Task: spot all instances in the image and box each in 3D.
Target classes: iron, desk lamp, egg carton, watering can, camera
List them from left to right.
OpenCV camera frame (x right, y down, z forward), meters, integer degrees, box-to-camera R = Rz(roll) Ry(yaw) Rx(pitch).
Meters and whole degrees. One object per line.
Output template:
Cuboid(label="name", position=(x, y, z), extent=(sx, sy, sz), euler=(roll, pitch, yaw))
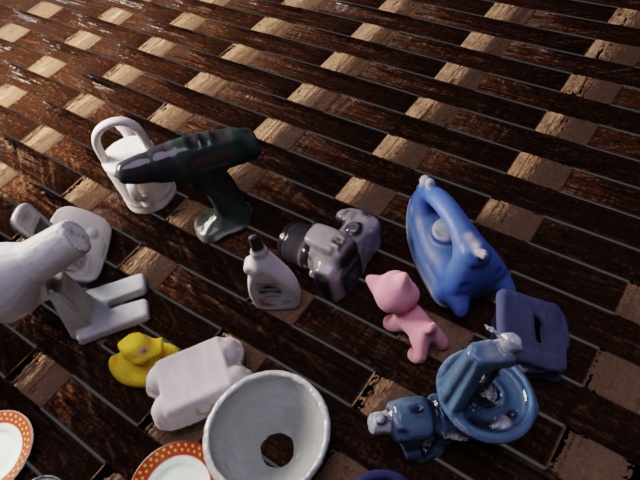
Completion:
Cuboid(label="desk lamp", position=(-0.401, 0.065, 0.883), extent=(0.203, 0.214, 0.117), euler=(-20, 51, -4))
Cuboid(label="watering can", position=(-0.350, -0.151, 1.054), extent=(0.101, 0.194, 0.172), euler=(-35, 53, -15))
Cuboid(label="egg carton", position=(-0.171, 0.206, 0.817), extent=(0.150, 0.069, 0.107), euler=(-23, 51, -6))
Cuboid(label="camera", position=(0.008, 0.003, 0.918), extent=(0.136, 0.101, 0.143), euler=(24, 61, 27))
Cuboid(label="iron", position=(0.191, -0.019, 0.871), extent=(0.118, 0.142, 0.257), euler=(-22, 51, -5))

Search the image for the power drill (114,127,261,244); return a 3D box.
Cuboid(label="power drill", position=(-0.199, -0.092, 0.967), extent=(0.230, 0.209, 0.075), euler=(-27, 52, -9))

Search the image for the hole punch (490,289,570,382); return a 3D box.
Cuboid(label="hole punch", position=(0.283, 0.126, 0.771), extent=(0.101, 0.091, 0.108), euler=(1, 53, 13))

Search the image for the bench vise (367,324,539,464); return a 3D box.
Cuboid(label="bench vise", position=(0.163, 0.190, 0.662), extent=(0.207, 0.220, 0.121), euler=(-29, 52, -11))

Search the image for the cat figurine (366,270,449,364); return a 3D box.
Cuboid(label="cat figurine", position=(0.123, 0.096, 0.811), extent=(0.067, 0.118, 0.127), euler=(-33, 53, -14))

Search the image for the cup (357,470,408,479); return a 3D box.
Cuboid(label="cup", position=(0.076, 0.333, 0.649), extent=(0.091, 0.095, 0.117), euler=(-5, 52, 8))

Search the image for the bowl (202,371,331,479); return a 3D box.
Cuboid(label="bowl", position=(-0.063, 0.261, 0.747), extent=(0.167, 0.075, 0.167), euler=(-6, 51, 7))

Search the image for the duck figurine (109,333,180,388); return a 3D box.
Cuboid(label="duck figurine", position=(-0.271, 0.171, 0.855), extent=(0.104, 0.086, 0.077), euler=(-11, 51, 4))

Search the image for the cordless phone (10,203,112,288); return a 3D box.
Cuboid(label="cordless phone", position=(-0.442, -0.018, 0.975), extent=(0.094, 0.185, 0.147), euler=(-8, 51, 6))

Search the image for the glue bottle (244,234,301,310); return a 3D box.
Cuboid(label="glue bottle", position=(-0.080, 0.047, 0.856), extent=(0.078, 0.173, 0.037), euler=(-5, 51, 8))
